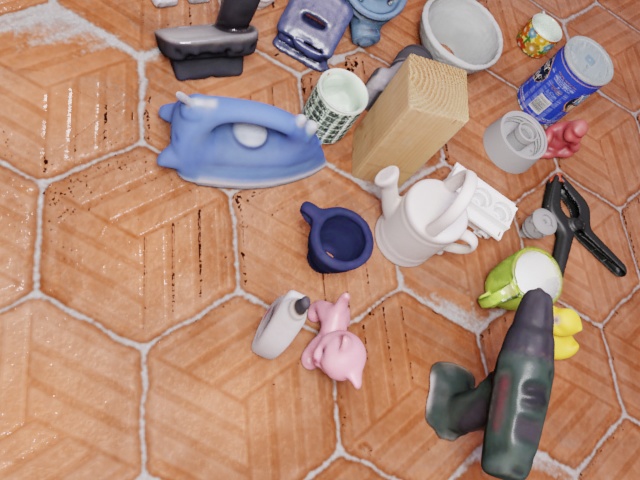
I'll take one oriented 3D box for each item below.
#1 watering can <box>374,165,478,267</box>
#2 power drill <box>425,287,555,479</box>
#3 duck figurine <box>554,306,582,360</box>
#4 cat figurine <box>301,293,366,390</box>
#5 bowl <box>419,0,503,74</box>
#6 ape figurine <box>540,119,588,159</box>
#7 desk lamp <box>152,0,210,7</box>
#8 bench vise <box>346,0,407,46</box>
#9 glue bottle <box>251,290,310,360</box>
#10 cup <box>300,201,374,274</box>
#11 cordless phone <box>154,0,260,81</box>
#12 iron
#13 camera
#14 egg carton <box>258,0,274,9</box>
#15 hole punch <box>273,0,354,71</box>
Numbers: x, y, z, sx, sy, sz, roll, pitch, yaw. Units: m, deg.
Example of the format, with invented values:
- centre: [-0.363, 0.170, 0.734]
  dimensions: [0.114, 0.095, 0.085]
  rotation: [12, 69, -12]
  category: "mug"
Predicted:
- centre: [0.155, -0.039, 0.824]
  dimensions: [0.173, 0.193, 0.101]
  rotation: [13, 65, -15]
  category: "watering can"
- centre: [0.223, 0.192, 0.750]
  dimensions: [0.076, 0.208, 0.230]
  rotation: [18, 64, -13]
  category: "power drill"
- centre: [0.373, 0.138, 0.898]
  dimensions: [0.104, 0.086, 0.078]
  rotation: [45, 61, 1]
  category: "duck figurine"
- centre: [0.025, 0.131, 0.751]
  dimensions: [0.067, 0.117, 0.128]
  rotation: [12, 66, -16]
  category: "cat figurine"
- centre: [0.247, -0.367, 1.056]
  dimensions: [0.168, 0.074, 0.167]
  rotation: [7, 67, -18]
  category: "bowl"
- centre: [0.451, -0.191, 1.053]
  dimensions: [0.078, 0.092, 0.076]
  rotation: [34, 62, -5]
  category: "ape figurine"
- centre: [-0.225, -0.503, 0.852]
  dimensions: [0.118, 0.213, 0.203]
  rotation: [-22, 78, -26]
  category: "desk lamp"
- centre: [0.084, -0.466, 0.950]
  dimensions: [0.122, 0.219, 0.207]
  rotation: [-20, 78, -26]
  category: "bench vise"
- centre: [-0.041, 0.097, 0.708]
  dimensions: [0.037, 0.173, 0.078]
  rotation: [24, 63, -10]
  category: "glue bottle"
- centre: [0.007, 0.003, 0.808]
  dimensions: [0.118, 0.094, 0.092]
  rotation: [43, 61, 0]
  category: "cup"
- centre: [-0.155, -0.321, 0.823]
  dimensions: [0.148, 0.184, 0.094]
  rotation: [-19, 77, -26]
  category: "cordless phone"
- centre: [-0.092, -0.151, 0.805]
  dimensions: [0.259, 0.141, 0.118]
  rotation: [3, 69, -20]
  category: "iron"
- centre: [0.160, -0.263, 0.967]
  dimensions: [0.143, 0.100, 0.137]
  rotation: [32, 62, -6]
  category: "camera"
- centre: [-0.112, -0.465, 0.962]
  dimensions: [0.150, 0.069, 0.107]
  rotation: [46, 61, 1]
  category: "egg carton"
- centre: [-0.010, -0.352, 0.943]
  dimensions: [0.109, 0.091, 0.101]
  rotation: [26, 63, -9]
  category: "hole punch"
